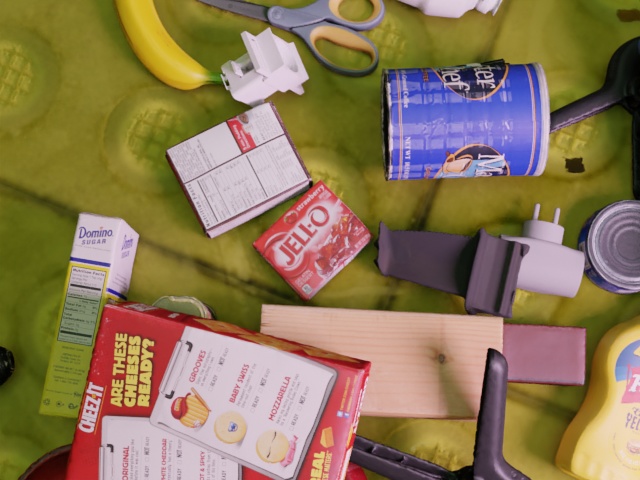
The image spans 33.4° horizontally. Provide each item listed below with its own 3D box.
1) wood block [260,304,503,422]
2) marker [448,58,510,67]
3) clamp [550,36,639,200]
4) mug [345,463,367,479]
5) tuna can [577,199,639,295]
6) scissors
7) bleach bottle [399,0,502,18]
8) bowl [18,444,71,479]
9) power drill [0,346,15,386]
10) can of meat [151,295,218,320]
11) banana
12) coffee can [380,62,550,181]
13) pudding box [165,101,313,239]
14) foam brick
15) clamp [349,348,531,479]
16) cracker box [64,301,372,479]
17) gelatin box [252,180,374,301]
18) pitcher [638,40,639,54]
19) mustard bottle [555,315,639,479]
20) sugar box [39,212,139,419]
[{"bbox_3d":[0.050,0.110,0.941,0.206,0.090,0.091,3,80,1],"label":"wood block"},{"bbox_3d":[0.121,-0.156,1.016,0.121,0.020,0.020,-8,81,-1],"label":"marker"},{"bbox_3d":[0.301,-0.124,1.001,0.120,0.039,0.171,44,82,-5],"label":"clamp"},{"bbox_3d":[-0.006,0.235,0.920,0.093,0.081,0.117,14,88,15],"label":"mug"},{"bbox_3d":[0.283,0.006,0.982,0.086,0.034,0.086,0,82,0],"label":"tuna can"},{"bbox_3d":[-0.025,-0.228,1.030,0.202,0.016,0.096,30,81,5],"label":"scissors"},{"bbox_3d":[0.064,-0.290,1.016,0.251,0.068,0.102,27,81,2],"label":"bleach bottle"},{"bbox_3d":[-0.209,0.260,0.938,0.162,0.055,0.162,0,82,1],"label":"bowl"},{"bbox_3d":[-0.345,0.198,0.949,0.184,0.057,0.188,-17,79,2],"label":"power drill"},{"bbox_3d":[-0.123,0.101,0.946,0.057,0.084,0.102,1,81,0],"label":"can of meat"},{"bbox_3d":[-0.161,-0.218,1.021,0.069,0.037,0.198,-26,84,-20],"label":"banana"},{"bbox_3d":[0.128,-0.107,0.966,0.140,0.103,0.103,-2,81,0],"label":"coffee can"},{"bbox_3d":[-0.075,-0.066,0.995,0.113,0.039,0.090,-27,82,-2],"label":"pudding box"},{"bbox_3d":[0.194,0.104,0.959,0.078,0.053,0.051,3,81,0],"label":"foam brick"},{"bbox_3d":[0.114,0.205,0.889,0.165,0.036,0.210,-23,105,16],"label":"clamp"},{"bbox_3d":[-0.081,0.152,0.854,0.214,0.072,0.164,13,91,9],"label":"cracker box"},{"bbox_3d":[-0.007,0.001,0.987,0.089,0.030,0.073,-43,83,-6],"label":"gelatin box"},{"bbox_3d":[0.372,-0.083,0.940,0.145,0.149,0.243,-17,88,8],"label":"pitcher"},{"bbox_3d":[0.285,0.131,0.950,0.096,0.058,0.191,24,81,-12],"label":"mustard bottle"},{"bbox_3d":[-0.203,0.070,0.948,0.048,0.093,0.176,7,81,1],"label":"sugar box"}]
